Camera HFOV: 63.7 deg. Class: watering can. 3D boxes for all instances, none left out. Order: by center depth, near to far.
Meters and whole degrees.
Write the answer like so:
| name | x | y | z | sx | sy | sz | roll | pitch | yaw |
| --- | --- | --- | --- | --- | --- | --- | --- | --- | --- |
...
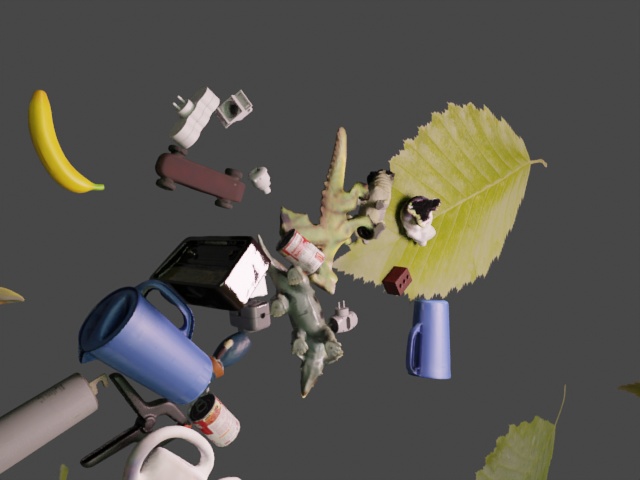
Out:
| name | x | y | z | sx | sy | sz | roll | pitch | yaw |
| --- | --- | --- | --- | --- | --- | --- | --- | --- | --- |
| watering can | -0.280 | 0.503 | 1.006 | 0.228 | 0.104 | 0.340 | -54 | 138 | -26 |

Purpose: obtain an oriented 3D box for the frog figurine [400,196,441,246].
| name | x | y | z | sx | sy | sz | roll | pitch | yaw |
| --- | --- | --- | --- | --- | --- | --- | --- | --- | --- |
| frog figurine | 0.314 | -0.059 | 1.639 | 0.156 | 0.123 | 0.140 | 88 | 19 | -59 |

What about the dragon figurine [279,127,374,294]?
| name | x | y | z | sx | sy | sz | roll | pitch | yaw |
| --- | --- | --- | --- | --- | --- | --- | --- | --- | --- |
| dragon figurine | 0.004 | -0.066 | 1.308 | 0.245 | 0.122 | 0.407 | -19 | 103 | -36 |
